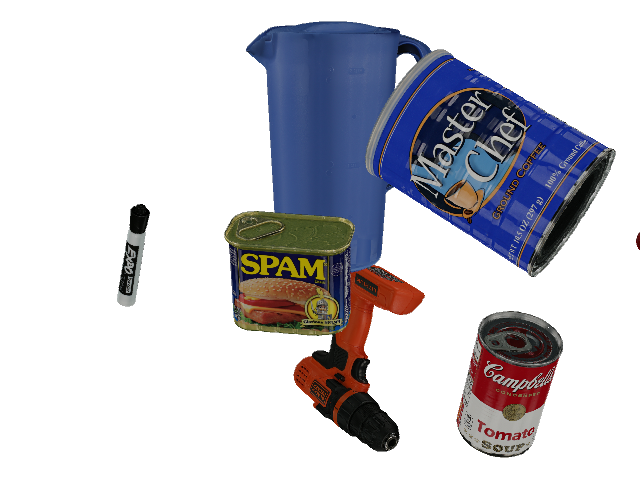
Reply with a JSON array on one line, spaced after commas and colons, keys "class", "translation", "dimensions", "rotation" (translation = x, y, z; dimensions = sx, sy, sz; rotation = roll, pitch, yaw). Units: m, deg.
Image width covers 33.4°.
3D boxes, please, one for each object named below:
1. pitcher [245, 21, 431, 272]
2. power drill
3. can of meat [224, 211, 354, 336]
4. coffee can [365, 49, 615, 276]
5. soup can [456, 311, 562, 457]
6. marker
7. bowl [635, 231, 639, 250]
[{"class": "pitcher", "translation": [0.021, -0.095, 1.065], "dimensions": [0.149, 0.243, 0.144], "rotation": [10, 18, 33]}, {"class": "power drill", "translation": [0.053, 0.132, 1.250], "dimensions": [0.057, 0.188, 0.185], "rotation": [13, 13, -41]}, {"class": "can of meat", "translation": [-0.024, 0.028, 0.869], "dimensions": [0.102, 0.084, 0.057], "rotation": [4, 29, 9]}, {"class": "coffee can", "translation": [0.117, -0.055, 0.745], "dimensions": [0.140, 0.103, 0.102], "rotation": [34, 12, 18]}, {"class": "soup can", "translation": [0.153, 0.118, 0.874], "dimensions": [0.068, 0.102, 0.068], "rotation": [5, 33, -4]}, {"class": "marker", "translation": [-0.186, 0.015, 1.062], "dimensions": [0.020, 0.121, 0.020], "rotation": [11, 35, -8]}, {"class": "bowl", "translation": [0.410, 0.027, 1.109], "dimensions": [0.162, 0.055, 0.162], "rotation": [-3, 22, 1]}]
